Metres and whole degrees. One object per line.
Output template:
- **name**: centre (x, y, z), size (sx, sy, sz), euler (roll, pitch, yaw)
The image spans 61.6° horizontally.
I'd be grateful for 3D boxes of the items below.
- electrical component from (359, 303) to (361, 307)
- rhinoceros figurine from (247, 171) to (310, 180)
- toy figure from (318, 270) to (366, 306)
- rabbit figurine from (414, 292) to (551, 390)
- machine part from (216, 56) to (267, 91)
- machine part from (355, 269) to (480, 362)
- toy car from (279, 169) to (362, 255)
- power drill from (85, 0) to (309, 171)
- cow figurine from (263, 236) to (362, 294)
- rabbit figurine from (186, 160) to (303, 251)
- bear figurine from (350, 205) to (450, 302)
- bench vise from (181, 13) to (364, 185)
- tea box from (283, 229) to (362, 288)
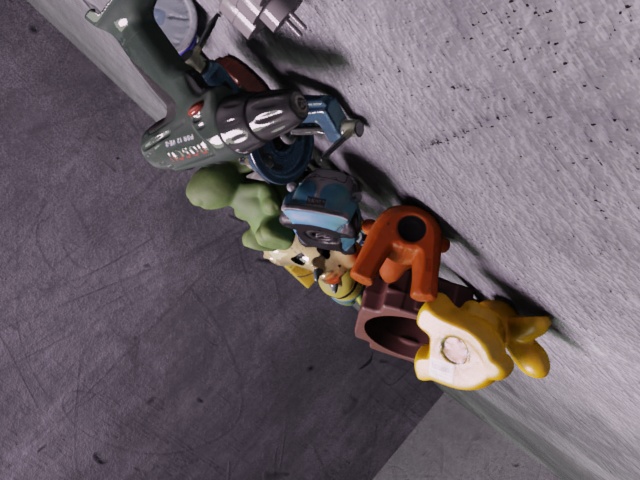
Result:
- **electrical component**: centre (0.116, 0.104, 1.161), size (0.134, 0.058, 0.115), euler (66, -158, -2)
- **rhinoceros figurine**: centre (-0.058, -0.112, 0.947), size (0.190, 0.112, 0.073), euler (30, 158, -1)
- **toy figure**: centre (0.047, 0.080, 1.009), size (0.082, 0.089, 0.180), euler (4, 157, 10)
- **rabbit figurine**: centre (0.228, 0.123, 0.731), size (0.163, 0.121, 0.173), euler (1, -170, 36)
- **machine part**: centre (-0.114, -0.208, 0.845), size (0.179, 0.056, 0.179), euler (41, 175, 5)
- **machine part**: centre (0.167, 0.134, 0.912), size (0.201, 0.087, 0.201), euler (16, 149, 8)
- **toy car**: centre (0.013, -0.045, 0.756), size (0.109, 0.103, 0.161), euler (11, 166, 15)
- **power drill**: centre (-0.135, -0.176, 0.559), size (0.232, 0.086, 0.207), euler (-18, 114, 43)
- **cow figurine**: centre (-0.016, 0.015, 0.892), size (0.195, 0.127, 0.085), euler (4, 157, 37)
- **rabbit figurine**: centre (-0.111, -0.073, 0.818), size (0.170, 0.159, 0.121), euler (21, 177, -19)
- **bear figurine**: centre (0.107, 0.025, 0.767), size (0.120, 0.132, 0.195), euler (17, 165, 2)
- **bench vise**: centre (-0.059, -0.153, 0.661), size (0.241, 0.129, 0.223), euler (9, 143, 38)
- **tea box**: centre (-0.002, -0.003, 1.019), size (0.068, 0.169, 0.098), euler (40, 175, 31)
